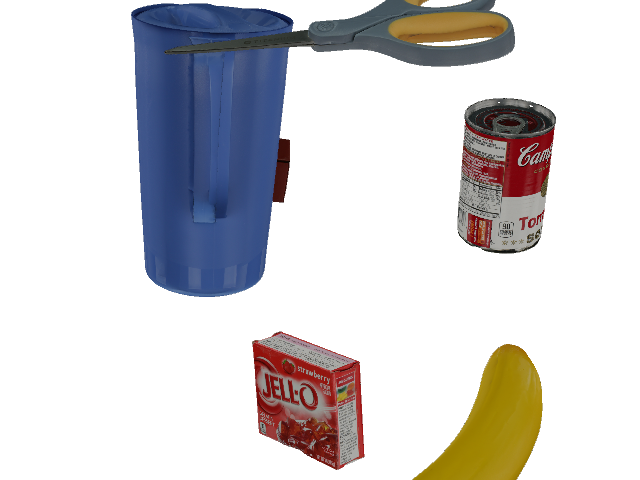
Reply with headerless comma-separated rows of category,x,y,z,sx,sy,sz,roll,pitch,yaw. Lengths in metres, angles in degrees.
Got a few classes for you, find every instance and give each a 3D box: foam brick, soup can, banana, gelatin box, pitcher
foam brick,-0.072,-0.077,1.131,0.078,0.051,0.053,5,31,-2
soup can,0.141,-0.049,0.822,0.068,0.102,0.068,0,30,0
banana,0.070,0.112,0.552,0.070,0.037,0.197,21,40,37
gelatin box,-0.010,0.111,0.752,0.030,0.073,0.089,-17,21,-39
pitcher,-0.096,-0.075,0.912,0.145,0.243,0.148,20,26,35

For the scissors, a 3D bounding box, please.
scissors,0.016,-0.131,0.630,0.202,0.016,0.096,6,42,19
